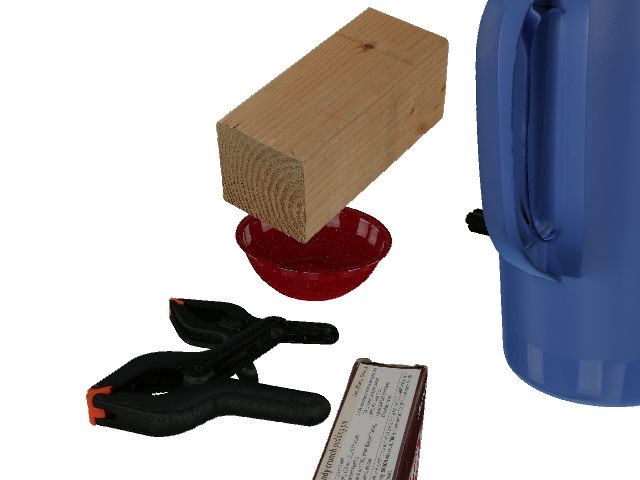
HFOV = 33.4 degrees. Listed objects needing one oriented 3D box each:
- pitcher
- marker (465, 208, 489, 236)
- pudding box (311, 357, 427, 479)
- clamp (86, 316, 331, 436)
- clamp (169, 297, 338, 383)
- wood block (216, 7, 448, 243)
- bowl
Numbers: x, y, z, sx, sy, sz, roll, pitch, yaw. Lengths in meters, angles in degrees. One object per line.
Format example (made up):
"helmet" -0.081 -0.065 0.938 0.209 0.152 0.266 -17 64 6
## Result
"pitcher" 0.144 -0.038 0.549 0.149 0.243 0.145 -3 21 -1
"marker" 0.160 0.000 0.784 0.121 0.020 0.020 21 12 34
"pudding box" 0.020 0.117 0.469 0.039 0.090 0.113 7 24 8
"clamp" -0.085 0.101 0.791 0.171 0.039 0.120 -2 25 -10
"clamp" -0.105 0.113 1.263 0.210 0.036 0.164 14 23 26
"wood block" 0.015 -0.103 0.910 0.091 0.090 0.205 28 52 26
"bowl" -0.008 0.017 1.108 0.162 0.055 0.162 3 28 -2
